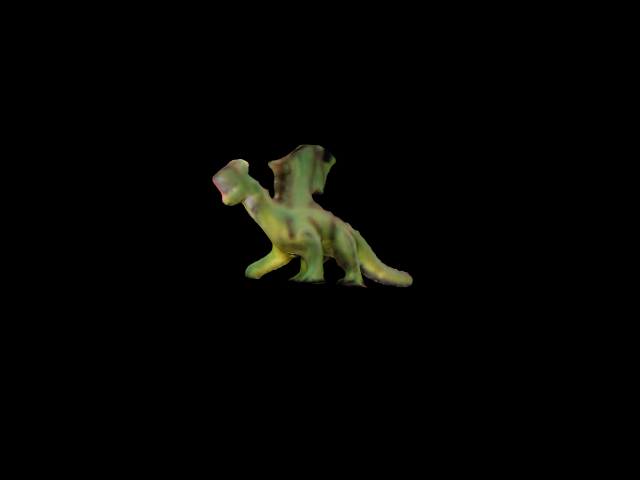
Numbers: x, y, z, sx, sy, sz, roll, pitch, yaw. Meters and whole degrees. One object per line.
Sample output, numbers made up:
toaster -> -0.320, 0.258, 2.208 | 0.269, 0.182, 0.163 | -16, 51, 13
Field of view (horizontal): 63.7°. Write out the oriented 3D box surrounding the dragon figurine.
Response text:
dragon figurine -> 0.003, -0.043, 0.850 | 0.410, 0.245, 0.121 | 6, -11, -39
